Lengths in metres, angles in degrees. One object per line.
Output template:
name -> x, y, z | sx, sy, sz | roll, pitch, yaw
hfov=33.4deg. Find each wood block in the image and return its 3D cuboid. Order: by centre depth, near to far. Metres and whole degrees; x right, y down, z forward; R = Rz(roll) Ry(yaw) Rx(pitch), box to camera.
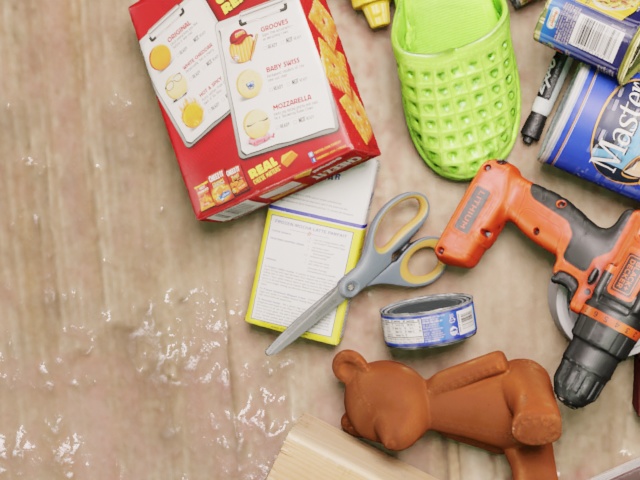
wood block -> 0.052, 0.252, 0.984 | 0.206, 0.090, 0.091 | 26, 97, 7

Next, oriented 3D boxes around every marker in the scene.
marker -> 0.211, -0.144, 0.960 | 0.020, 0.020, 0.121 | 24, 98, 6

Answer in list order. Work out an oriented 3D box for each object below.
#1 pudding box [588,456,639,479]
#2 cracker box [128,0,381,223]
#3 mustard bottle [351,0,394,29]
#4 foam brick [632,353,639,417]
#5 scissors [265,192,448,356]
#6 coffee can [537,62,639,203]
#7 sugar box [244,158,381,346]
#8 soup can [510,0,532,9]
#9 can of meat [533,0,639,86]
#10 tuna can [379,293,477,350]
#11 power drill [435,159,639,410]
pudding box -> 0.290, 0.250, 0.970 | 0.113, 0.039, 0.090 | -29, 90, 11
cracker box -> -0.060, -0.142, 0.947 | 0.164, 0.072, 0.214 | -24, 78, 23
mustard bottle -> 0.031, -0.285, 0.959 | 0.096, 0.058, 0.191 | -14, 93, 12
foam brick -> 0.321, 0.128, 0.949 | 0.078, 0.053, 0.051 | 1, 95, 10
scissors -> 0.044, 0.047, 0.970 | 0.096, 0.016, 0.201 | 39, 84, -21
coffee can -> 0.271, -0.088, 0.913 | 0.140, 0.102, 0.103 | 24, 98, 6
sugar box -> -0.006, 0.001, 0.996 | 0.093, 0.048, 0.176 | 14, 93, 8
soup can -> 0.202, -0.256, 0.928 | 0.102, 0.068, 0.068 | -27, 90, 10
can of meat -> 0.235, -0.180, 0.878 | 0.084, 0.101, 0.057 | 30, 132, 19
tuna can -> 0.098, 0.073, 0.964 | 0.086, 0.086, 0.034 | -9, 95, 10
power drill -> 0.196, 0.027, 0.913 | 0.188, 0.057, 0.184 | 30, 91, 26
